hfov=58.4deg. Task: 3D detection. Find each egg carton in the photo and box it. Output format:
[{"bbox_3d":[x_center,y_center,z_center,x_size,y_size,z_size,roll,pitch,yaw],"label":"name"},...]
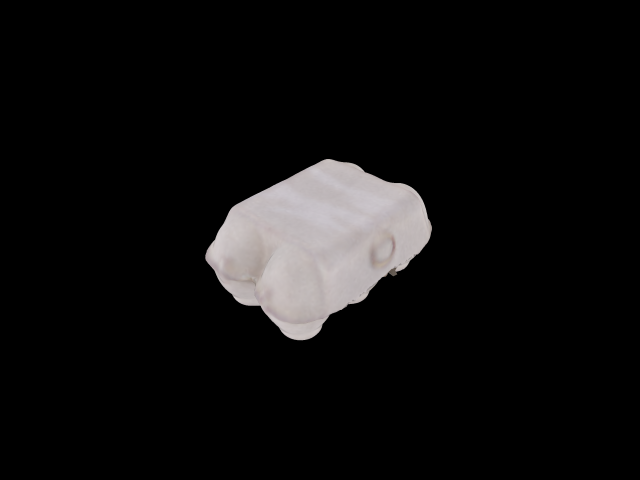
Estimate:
[{"bbox_3d":[0.004,0.001,0.400,0.107,0.069,0.151,27,44,33],"label":"egg carton"}]
